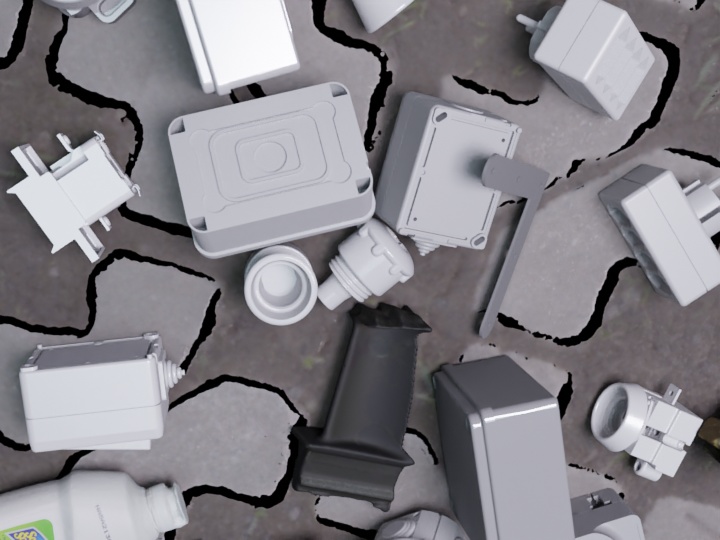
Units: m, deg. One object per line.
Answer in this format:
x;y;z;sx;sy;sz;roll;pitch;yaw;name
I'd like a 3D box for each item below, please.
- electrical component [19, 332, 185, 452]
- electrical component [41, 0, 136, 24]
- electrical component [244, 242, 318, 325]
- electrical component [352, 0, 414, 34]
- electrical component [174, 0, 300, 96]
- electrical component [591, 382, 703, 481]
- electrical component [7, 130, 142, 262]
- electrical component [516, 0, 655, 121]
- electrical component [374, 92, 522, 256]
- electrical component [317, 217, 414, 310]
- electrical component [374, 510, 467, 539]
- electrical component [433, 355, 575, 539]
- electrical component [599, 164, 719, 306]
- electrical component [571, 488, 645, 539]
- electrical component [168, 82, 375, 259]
-0.158;0.078;0.676;0.096;0.061;0.061;-6;101;-5;electrical component
-0.168;-0.181;0.628;0.058;0.057;0.078;-43;102;3;electrical component
-0.051;0.007;0.678;0.045;0.055;0.045;-1;101;-6;electrical component
0.006;-0.179;0.655;0.045;0.045;0.055;-39;102;2;electrical component
-0.078;-0.159;0.617;0.056;0.108;0.108;-17;102;-6;electrical component
0.192;0.105;0.729;0.055;0.048;0.066;23;98;-18;electrical component
-0.174;-0.049;0.660;0.064;0.042;0.081;-34;103;-1;electrical component
0.131;-0.139;0.667;0.076;0.083;0.047;34;97;27;electrical component
0.049;-0.057;0.673;0.062;0.061;0.096;10;106;-22;electrical component
0.000;0.000;0.688;0.062;0.048;0.048;-39;102;8;electrical component
0.039;0.205;0.716;0.080;0.051;0.080;5;112;13;electrical component
0.091;0.121;0.689;0.056;0.108;0.108;-10;102;-7;electrical component
0.215;-0.034;0.704;0.076;0.047;0.083;-33;102;1;electrical component
0.147;0.193;0.735;0.089;0.055;0.050;-16;102;-3;electrical component
-0.052;-0.058;0.652;0.113;0.057;0.078;-14;74;-4;electrical component
